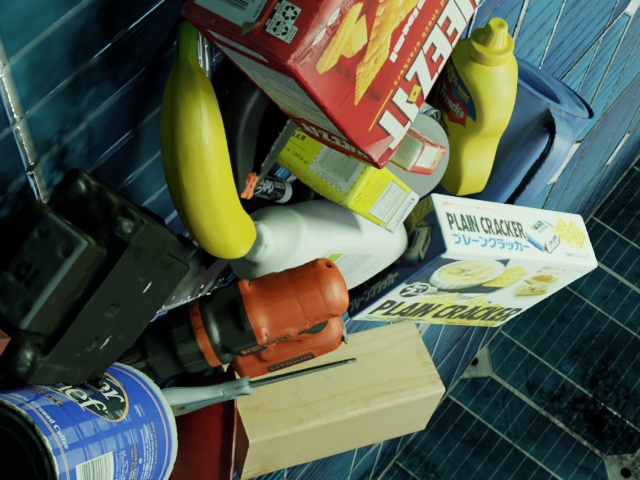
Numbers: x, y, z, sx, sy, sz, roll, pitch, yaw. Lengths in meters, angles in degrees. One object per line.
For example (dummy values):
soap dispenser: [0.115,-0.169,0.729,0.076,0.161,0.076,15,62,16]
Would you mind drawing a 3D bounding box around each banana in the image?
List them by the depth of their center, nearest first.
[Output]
banana: [-0.063,-0.036,0.639,0.198,0.037,0.069,84,24,-53]

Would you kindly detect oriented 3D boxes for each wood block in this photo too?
wood block: [0.007,0.159,1.074,0.205,0.090,0.091,-12,148,-19]

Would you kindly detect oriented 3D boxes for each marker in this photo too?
marker: [-0.049,-0.042,0.793,0.020,0.020,0.121,-56,164,8]

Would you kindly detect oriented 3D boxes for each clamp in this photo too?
clamp: [-0.016,-0.124,0.683,0.164,0.036,0.210,-31,149,-52]

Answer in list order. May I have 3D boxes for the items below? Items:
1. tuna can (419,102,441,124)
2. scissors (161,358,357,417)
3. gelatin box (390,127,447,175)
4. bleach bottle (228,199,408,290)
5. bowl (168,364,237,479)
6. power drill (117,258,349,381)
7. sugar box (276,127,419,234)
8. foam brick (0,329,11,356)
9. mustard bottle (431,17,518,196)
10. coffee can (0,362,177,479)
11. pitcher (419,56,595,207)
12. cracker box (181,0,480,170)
tuna can: [0.076,-0.095,1.010,0.086,0.034,0.086,-48,163,-20]
scissors: [-0.077,0.117,0.836,0.202,0.016,0.096,-18,165,13]
gelatin box: [0.051,-0.087,0.855,0.030,0.089,0.073,-60,163,10]
bleach bottle: [-0.006,0.001,0.903,0.103,0.068,0.250,-36,167,15]
bowl: [-0.111,0.190,0.954,0.162,0.055,0.162,-175,-90,-81]
power drill: [-0.058,0.074,0.837,0.184,0.057,0.187,-19,170,5]
sugar box: [0.016,-0.055,0.814,0.048,0.093,0.176,-55,165,6]
foam brick: [-0.198,0.054,0.506,0.051,0.053,0.078,-56,165,7]
mustard bottle: [0.146,-0.135,1.018,0.058,0.096,0.192,-9,146,-15]
coffee can: [-0.168,0.137,0.674,0.103,0.103,0.140,-58,164,13]
pitcher: [0.182,-0.075,1.172,0.243,0.145,0.149,-58,162,25]
cracker box: [0.028,-0.144,0.595,0.164,0.072,0.213,-60,161,-1]
